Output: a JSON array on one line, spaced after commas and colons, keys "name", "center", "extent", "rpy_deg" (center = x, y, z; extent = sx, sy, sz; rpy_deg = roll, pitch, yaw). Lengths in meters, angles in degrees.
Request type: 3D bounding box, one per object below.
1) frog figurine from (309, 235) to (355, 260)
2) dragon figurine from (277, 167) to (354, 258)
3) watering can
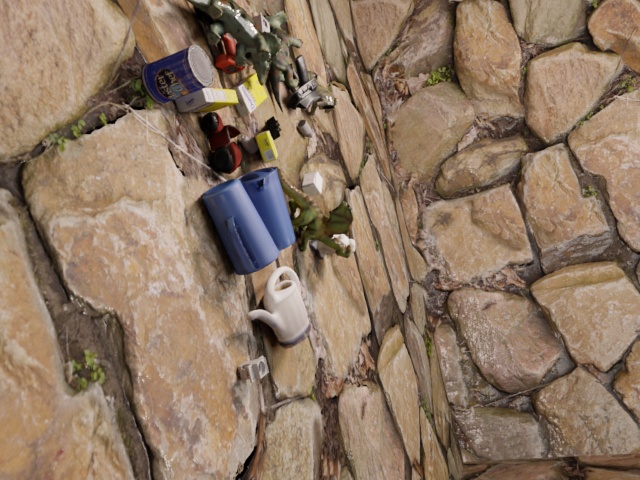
[{"name": "frog figurine", "center": [0.056, 0.003, 1.966], "extent": [0.125, 0.158, 0.135], "rpy_deg": [-73, 143, -54]}, {"name": "dragon figurine", "center": [0.005, -0.091, 1.807], "extent": [0.403, 0.242, 0.125], "rpy_deg": [67, 28, -27]}, {"name": "watering can", "center": [-0.116, 0.216, 1.496], "extent": [0.353, 0.103, 0.222], "rpy_deg": [-53, 126, -64]}]
